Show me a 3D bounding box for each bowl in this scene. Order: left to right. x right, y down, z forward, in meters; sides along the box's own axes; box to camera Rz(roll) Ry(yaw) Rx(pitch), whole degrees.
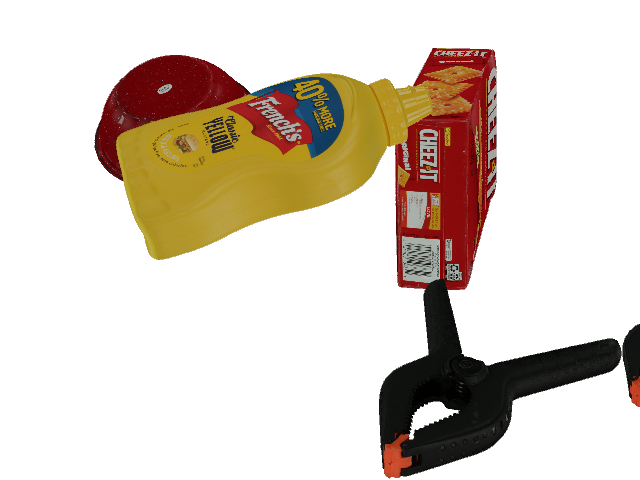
[{"bbox_3d":[-0.141,-0.124,1.006,0.162,0.162,0.055,0,-40,10],"label":"bowl"}]

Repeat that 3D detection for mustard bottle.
[{"bbox_3d":[-0.024,-0.056,0.651,0.191,0.058,0.096,-18,42,-4],"label":"mustard bottle"}]

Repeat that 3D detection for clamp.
[{"bbox_3d":[0.099,0.099,0.784,0.165,0.036,0.209,24,40,36],"label":"clamp"},{"bbox_3d":[0.318,0.079,0.959,0.171,0.039,0.120,-33,36,-25],"label":"clamp"}]

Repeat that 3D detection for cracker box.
[{"bbox_3d":[0.123,-0.074,1.004,0.072,0.164,0.213,4,27,15],"label":"cracker box"}]
